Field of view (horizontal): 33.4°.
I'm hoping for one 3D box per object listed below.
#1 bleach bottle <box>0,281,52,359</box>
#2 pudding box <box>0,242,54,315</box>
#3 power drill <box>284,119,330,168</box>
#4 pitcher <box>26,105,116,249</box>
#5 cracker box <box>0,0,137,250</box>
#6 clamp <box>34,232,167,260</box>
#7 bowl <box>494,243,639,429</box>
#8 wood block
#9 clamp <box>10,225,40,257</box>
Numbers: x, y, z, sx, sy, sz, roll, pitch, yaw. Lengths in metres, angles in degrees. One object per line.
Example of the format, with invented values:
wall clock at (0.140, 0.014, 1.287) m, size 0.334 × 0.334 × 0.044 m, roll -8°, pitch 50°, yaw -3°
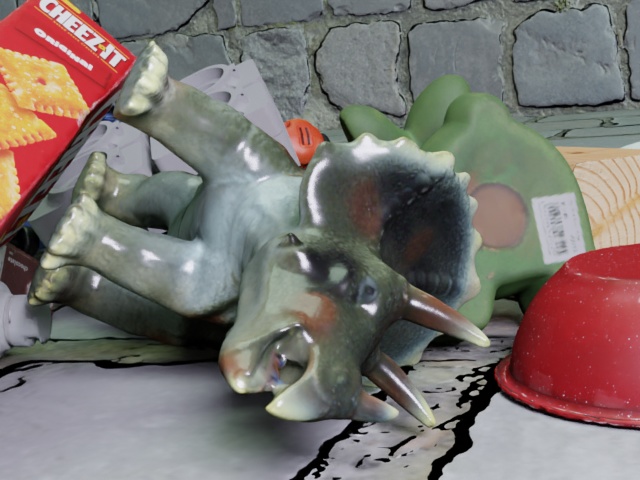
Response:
bleach bottle at (-0.286, 0.052, 0.623) m, size 0.251 × 0.068 × 0.102 m, roll -2°, pitch 12°, yaw 4°
pudding box at (-0.243, 0.022, 0.715) m, size 0.090 × 0.039 × 0.113 m, roll -3°, pitch -24°, yaw 21°
power drill at (0.012, -0.057, 1.049) m, size 0.187 × 0.057 × 0.185 m, roll -3°, pitch -20°, yaw -26°
pitcher at (-0.293, -0.046, 1.011) m, size 0.243 × 0.145 × 0.149 m, roll -4°, pitch 8°, yaw 25°
cracker box at (-0.183, -0.015, 0.516) m, size 0.164 × 0.072 × 0.213 m, roll -45°, pitch 14°, yaw 27°
clamp at (-0.198, 0.022, 0.832) m, size 0.172 × 0.039 × 0.120 m, roll -2°, pitch 9°, yaw 17°
bowl at (0.160, 0.036, 0.492) m, size 0.162 × 0.055 × 0.162 m, roll -5°, pitch 9°, yaw 1°
wood block at (0.136, -0.016, 0.724) m, size 0.090 × 0.090 × 0.206 m, roll -9°, pitch 9°, yaw -27°
clamp at (-0.302, -0.012, 0.832) m, size 0.164 × 0.036 × 0.210 m, roll 9°, pitch 1°, yaw -14°
